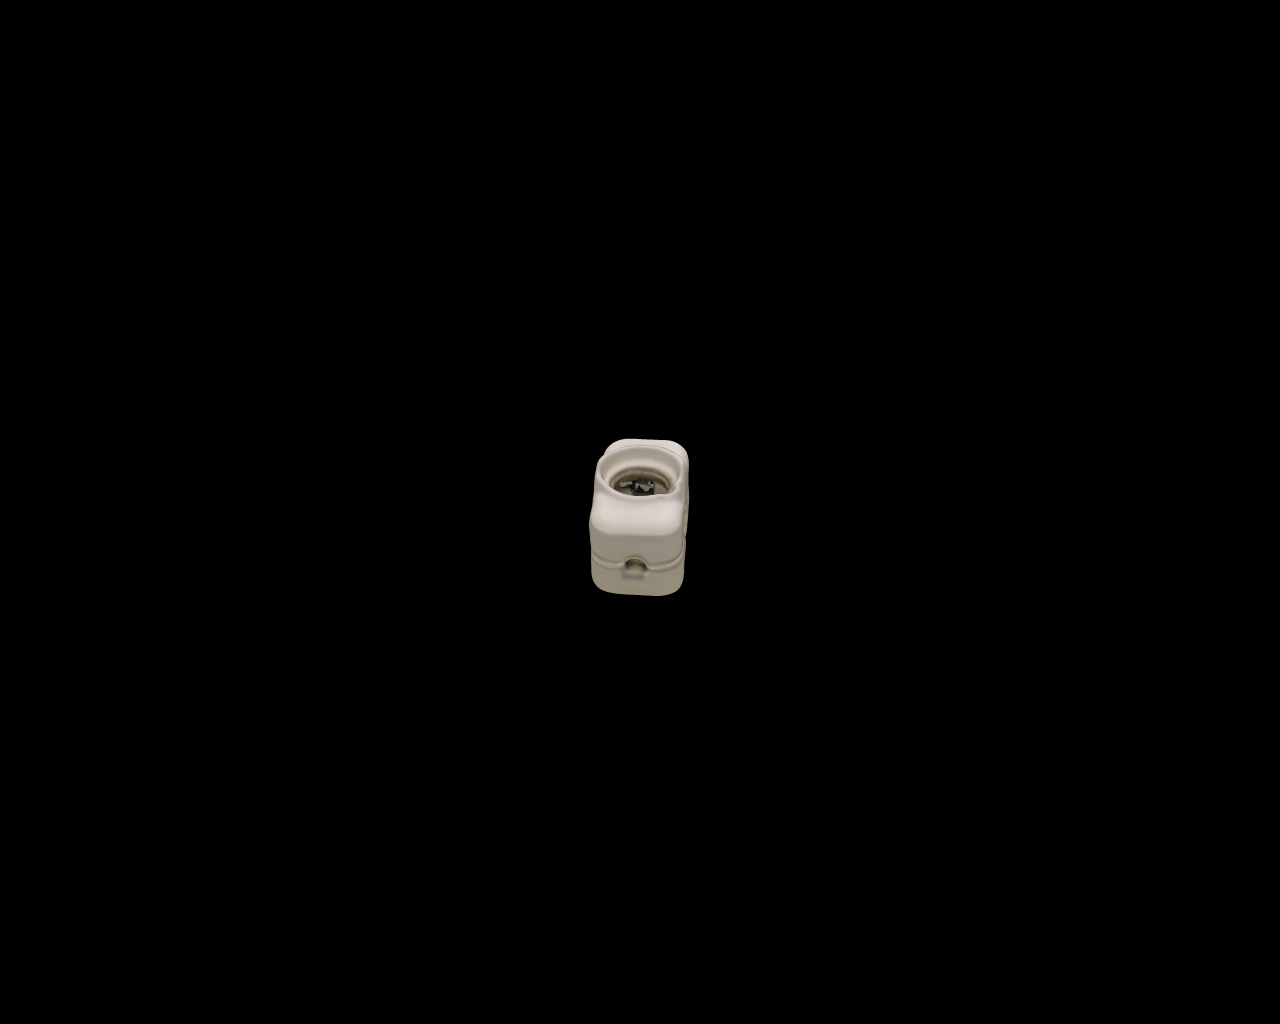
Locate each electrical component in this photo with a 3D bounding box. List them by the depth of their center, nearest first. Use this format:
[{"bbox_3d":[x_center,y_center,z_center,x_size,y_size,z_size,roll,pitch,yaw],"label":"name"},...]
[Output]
[{"bbox_3d":[0.001,-0.003,0.650,0.054,0.059,0.095,3,37,4],"label":"electrical component"}]
